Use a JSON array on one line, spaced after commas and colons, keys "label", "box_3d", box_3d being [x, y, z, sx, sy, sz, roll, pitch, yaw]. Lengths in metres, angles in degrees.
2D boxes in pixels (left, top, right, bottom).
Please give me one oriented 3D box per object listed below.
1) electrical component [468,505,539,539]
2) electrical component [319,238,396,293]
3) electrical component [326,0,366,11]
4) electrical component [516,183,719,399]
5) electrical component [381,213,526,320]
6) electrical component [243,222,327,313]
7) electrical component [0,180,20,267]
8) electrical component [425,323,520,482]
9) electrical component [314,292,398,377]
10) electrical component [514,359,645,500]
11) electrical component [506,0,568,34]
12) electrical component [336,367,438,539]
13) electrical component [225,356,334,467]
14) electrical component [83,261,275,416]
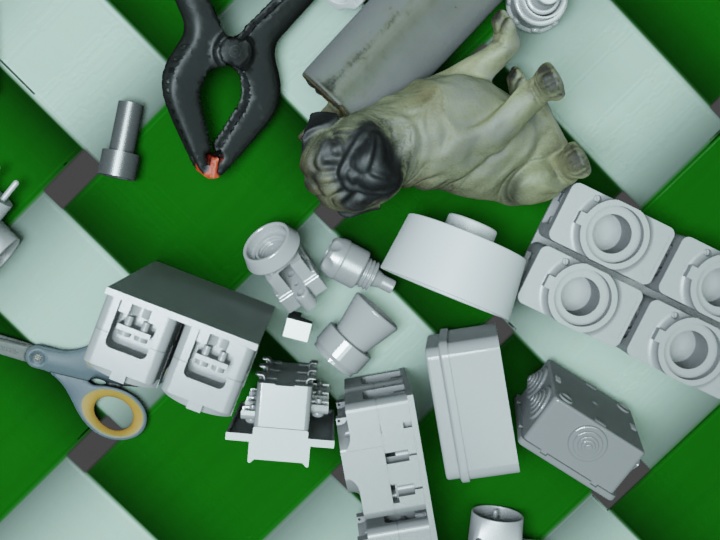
[{"label": "electrical component", "box_3d": [0.127, 0.241, 0.892, 0.079, 0.044, 0.077, 6, 96, -2]}, {"label": "electrical component", "box_3d": [0.000, 0.000, 0.870, 0.061, 0.035, 0.035, 28, 95, -6]}, {"label": "electrical component", "box_3d": [-0.004, -0.232, 0.823, 0.043, 0.043, 0.062, 32, 65, -4]}, {"label": "electrical component", "box_3d": [0.227, 0.015, 0.863, 0.186, 0.060, 0.105, 26, 95, -3]}, {"label": "electrical component", "box_3d": [0.077, -0.009, 0.837, 0.108, 0.108, 0.060, 22, 89, -3]}, {"label": "electrical component", "box_3d": [-0.061, -0.005, 0.852, 0.048, 0.066, 0.055, -34, 129, 3]}, {"label": "electrical component", "box_3d": [-0.304, -0.047, 0.854, 0.077, 0.044, 0.079, 40, 94, -5]}, {"label": "electrical component", "box_3d": [0.089, 0.104, 0.859, 0.057, 0.078, 0.113, -9, 96, 6]}, {"label": "electrical component", "box_3d": [-0.004, 0.053, 0.870, 0.045, 0.045, 0.055, 42, 94, -5]}, {"label": "electrical component", "box_3d": [0.174, 0.123, 0.855, 0.100, 0.099, 0.048, 32, 107, -4]}, {"label": "electrical component", "box_3d": [0.141, -0.211, 0.837, 0.048, 0.062, 0.048, 0, 96, -1]}, {"label": "electrical component", "box_3d": [0.024, 0.182, 0.853, 0.060, 0.105, 0.186, -10, 96, 0]}, {"label": "electrical component", "box_3d": [-0.058, 0.106, 0.836, 0.079, 0.121, 0.063, 5, 93, -2]}, {"label": "electrical component", "box_3d": [-0.128, 0.048, 0.796, 0.105, 0.186, 0.060, 21, 95, -3]}]
